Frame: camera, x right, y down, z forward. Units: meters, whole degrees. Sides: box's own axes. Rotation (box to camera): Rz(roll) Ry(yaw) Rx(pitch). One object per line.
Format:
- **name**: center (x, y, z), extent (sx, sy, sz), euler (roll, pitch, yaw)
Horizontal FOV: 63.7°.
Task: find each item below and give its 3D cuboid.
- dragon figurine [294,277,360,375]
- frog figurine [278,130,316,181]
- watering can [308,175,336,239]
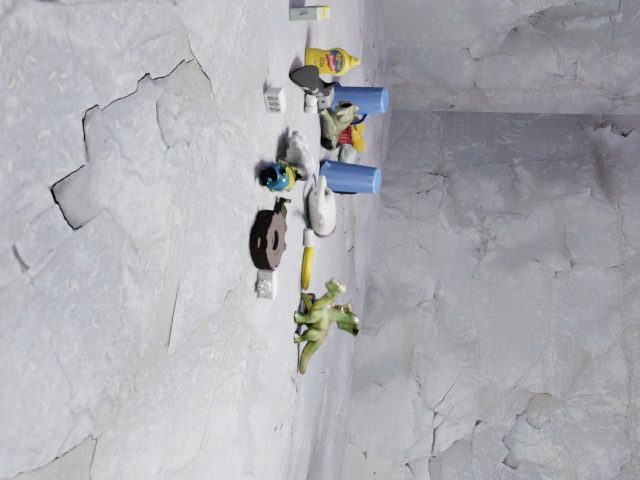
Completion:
- **dragon figurine**: center (0.030, 0.329, 1.956), extent (0.124, 0.243, 0.405), euler (-58, 148, -72)
- **frog figurine**: center (-0.061, -0.271, 1.651), extent (0.135, 0.122, 0.162), euler (52, 52, -42)
- **watering can**: center (0.006, -0.098, 1.956), extent (0.356, 0.104, 0.219), euler (-87, 173, -53)
